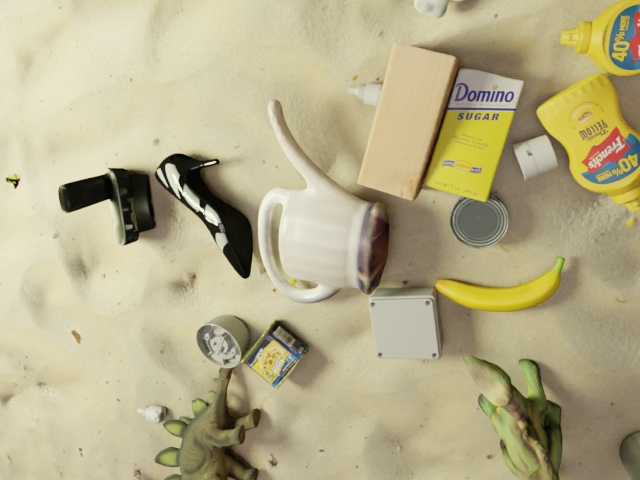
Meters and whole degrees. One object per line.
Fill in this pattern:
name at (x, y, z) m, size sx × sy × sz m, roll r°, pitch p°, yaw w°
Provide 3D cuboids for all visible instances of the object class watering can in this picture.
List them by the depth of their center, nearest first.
watering can at (0.003, -0.041, 0.823) m, size 0.225 × 0.106 × 0.341 m, roll 10°, pitch 115°, yaw 17°

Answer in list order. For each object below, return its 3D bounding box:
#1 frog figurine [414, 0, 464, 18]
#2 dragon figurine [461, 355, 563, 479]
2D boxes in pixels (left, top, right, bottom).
frog figurine at (0.173, -0.385, 0.684) m, size 0.137 × 0.124 × 0.158 m, roll 34°, pitch 101°, yaw -13°
dragon figurine at (0.316, 0.333, 0.744) m, size 0.121 × 0.245 × 0.410 m, roll -28°, pitch 91°, yaw 19°
